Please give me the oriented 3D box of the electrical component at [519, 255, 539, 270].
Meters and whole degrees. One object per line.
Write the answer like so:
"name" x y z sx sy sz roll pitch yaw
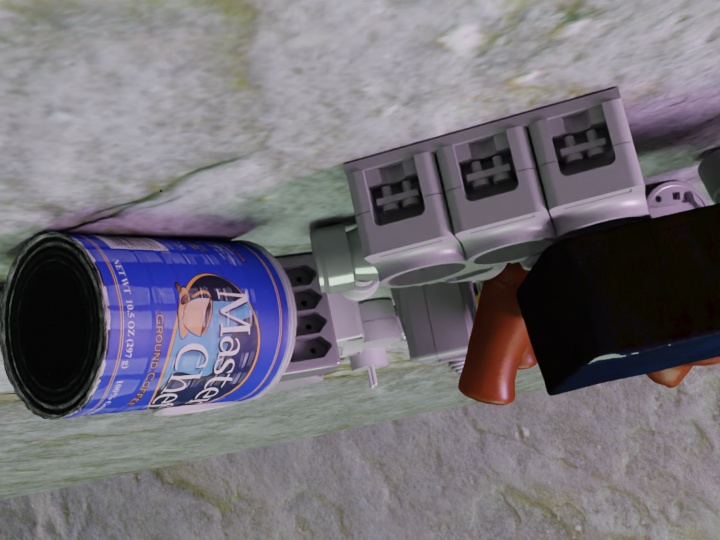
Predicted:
"electrical component" 0.118 -0.032 0.688 0.066 0.055 0.048 0 164 -45

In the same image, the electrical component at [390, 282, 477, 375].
"electrical component" 0.064 0.040 0.873 0.061 0.096 0.062 -13 168 15

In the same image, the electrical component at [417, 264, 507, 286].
"electrical component" 0.054 -0.012 0.750 0.079 0.043 0.077 -18 167 26

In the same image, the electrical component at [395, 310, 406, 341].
"electrical component" 0.047 0.055 1.086 0.035 0.035 0.061 -11 171 -4

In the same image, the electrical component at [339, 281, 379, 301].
"electrical component" 0.000 0.000 0.775 0.035 0.035 0.061 -10 166 -11

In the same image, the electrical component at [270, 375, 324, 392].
"electrical component" -0.068 0.077 1.004 0.061 0.061 0.096 -14 168 9

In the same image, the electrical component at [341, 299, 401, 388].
"electrical component" 0.006 0.079 1.059 0.052 0.073 0.138 -10 168 -11

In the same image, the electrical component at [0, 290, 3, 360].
"electrical component" -0.214 0.032 0.686 0.081 0.043 0.043 -14 168 9

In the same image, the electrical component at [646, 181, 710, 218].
"electrical component" 0.225 -0.033 0.796 0.055 0.055 0.047 -9 172 -12

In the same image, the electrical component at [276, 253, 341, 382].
"electrical component" -0.054 0.039 0.785 0.047 0.083 0.076 -8 168 -19

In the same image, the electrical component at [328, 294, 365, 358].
"electrical component" -0.054 0.047 0.891 0.109 0.056 0.108 -11 168 -4

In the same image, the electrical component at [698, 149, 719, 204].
"electrical component" 0.252 -0.050 0.712 0.044 0.065 0.044 -12 150 -7

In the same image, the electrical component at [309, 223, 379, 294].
"electrical component" -0.002 -0.010 0.700 0.055 0.045 0.045 -11 168 -4

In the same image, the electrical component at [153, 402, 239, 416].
"electrical component" -0.149 0.099 1.031 0.108 0.060 0.108 -11 168 -2

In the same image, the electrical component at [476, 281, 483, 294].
"electrical component" 0.182 0.022 0.923 0.150 0.089 0.061 -12 168 0

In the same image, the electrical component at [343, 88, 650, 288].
"electrical component" 0.078 -0.039 0.599 0.150 0.061 0.089 -14 168 12
